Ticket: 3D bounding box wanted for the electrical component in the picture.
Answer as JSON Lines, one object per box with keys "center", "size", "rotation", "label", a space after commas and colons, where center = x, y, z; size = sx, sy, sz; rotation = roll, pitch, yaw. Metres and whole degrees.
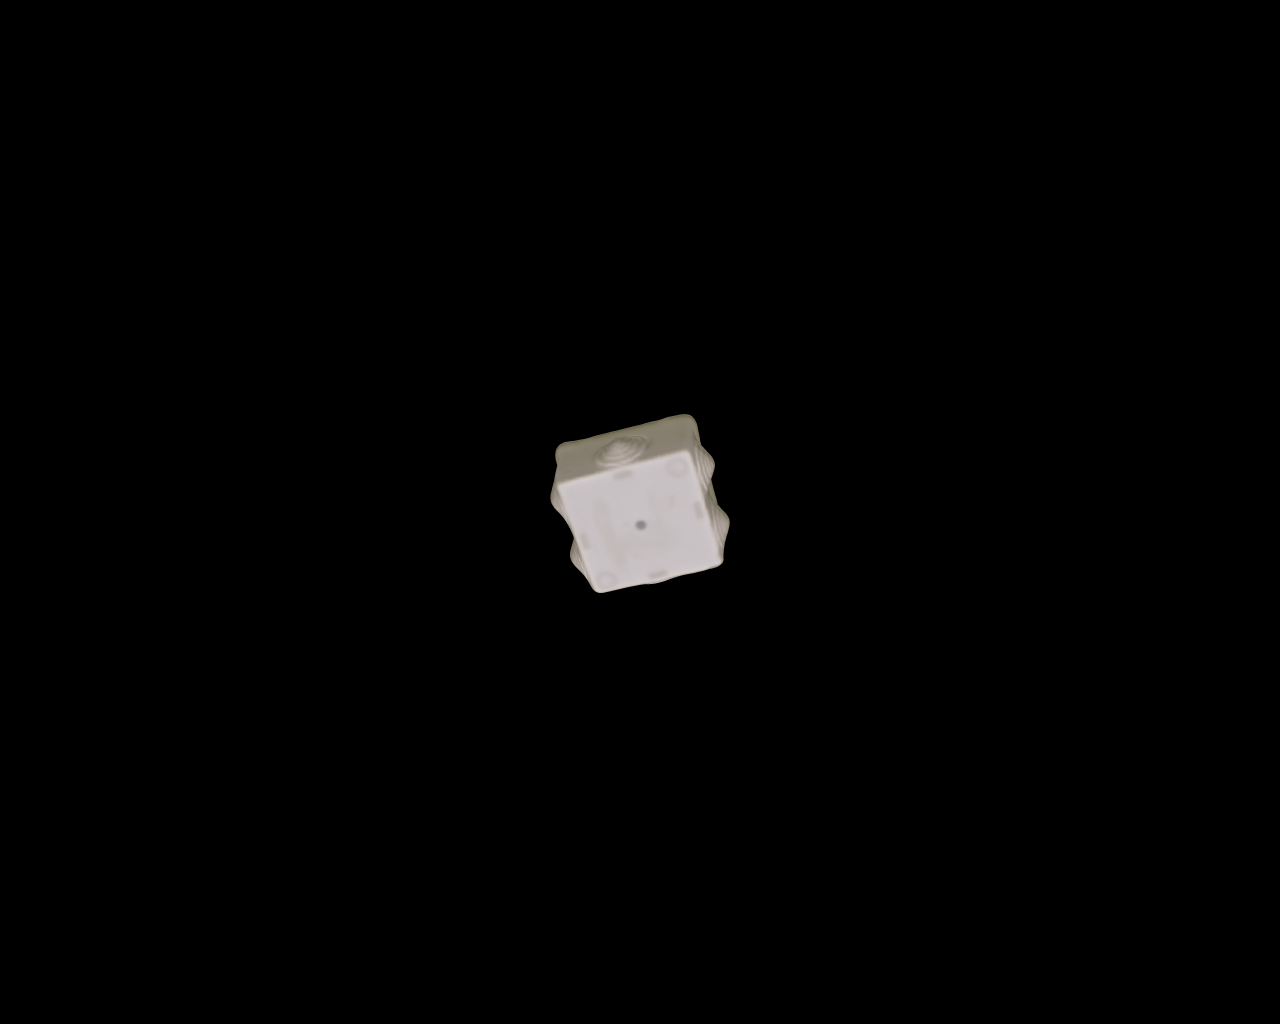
{"center": [0.001, -0.003, 0.650], "size": [0.100, 0.099, 0.048], "rotation": [-13, 28, 7], "label": "electrical component"}
